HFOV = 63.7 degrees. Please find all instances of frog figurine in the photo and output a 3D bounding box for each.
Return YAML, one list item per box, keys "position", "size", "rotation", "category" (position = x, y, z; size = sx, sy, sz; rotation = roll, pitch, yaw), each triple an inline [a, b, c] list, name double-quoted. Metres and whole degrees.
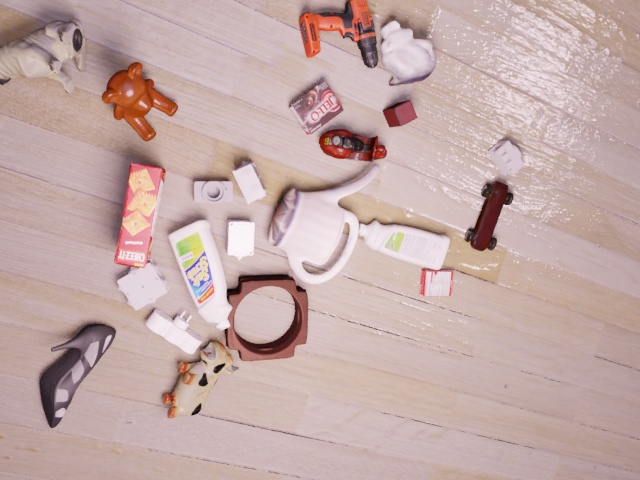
- position: [0.221, -0.481, 1.315]
  size: [0.137, 0.125, 0.157]
  rotation: [-16, 113, 5]
  category: "frog figurine"

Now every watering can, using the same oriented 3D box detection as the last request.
- position: [0.004, -0.065, 1.289]
  size: [0.223, 0.104, 0.348]
  rotation: [23, 88, -17]
  category: "watering can"
